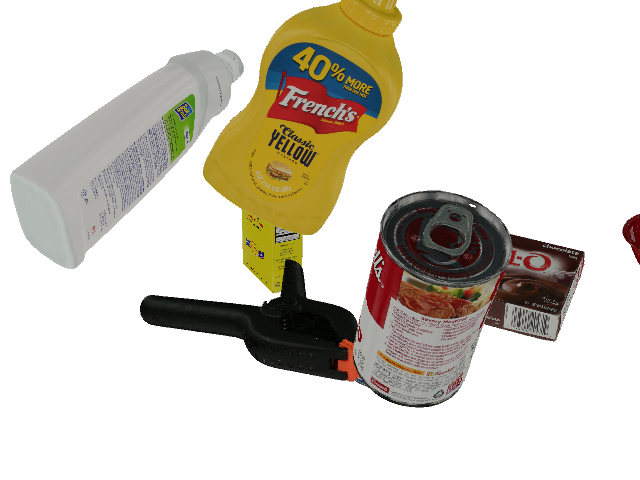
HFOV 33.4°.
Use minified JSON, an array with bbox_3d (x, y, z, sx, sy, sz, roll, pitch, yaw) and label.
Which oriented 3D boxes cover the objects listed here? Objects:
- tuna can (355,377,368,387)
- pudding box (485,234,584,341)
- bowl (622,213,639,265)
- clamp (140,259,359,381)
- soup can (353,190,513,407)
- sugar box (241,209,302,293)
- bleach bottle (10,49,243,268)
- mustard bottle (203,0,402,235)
[{"bbox_3d":[0.069,0.120,1.138,0.086,0.034,0.086,0,28,0],"label":"tuna can"},{"bbox_3d":[0.166,0.035,0.939,0.114,0.039,0.090,16,44,18],"label":"pudding box"},{"bbox_3d":[0.405,0.017,1.140,0.162,0.055,0.162,-3,23,1],"label":"bowl"},{"bbox_3d":[-0.029,0.064,0.898,0.164,0.036,0.210,-19,26,-40],"label":"clamp"},{"bbox_3d":[0.057,0.033,0.572,0.068,0.102,0.068,5,44,-5],"label":"soup can"},{"bbox_3d":[-0.057,-0.038,1.224,0.048,0.176,0.093,-14,27,-23],"label":"sugar box"},{"bbox_3d":[-0.159,-0.089,0.954,0.068,0.102,0.250,31,55,22],"label":"bleach bottle"},{"bbox_3d":[0.001,-0.099,0.726,0.096,0.192,0.058,30,30,-5],"label":"mustard bottle"}]
